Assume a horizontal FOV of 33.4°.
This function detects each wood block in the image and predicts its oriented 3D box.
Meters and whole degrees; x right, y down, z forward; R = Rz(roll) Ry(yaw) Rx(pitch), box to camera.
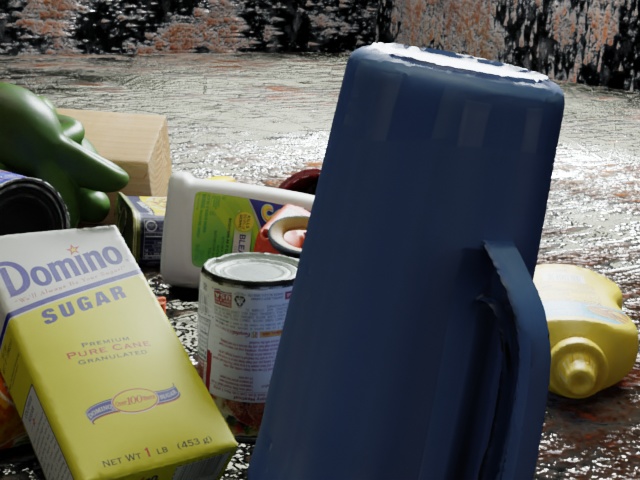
[{"bbox_3d":[-0.269,-0.079,1.138,0.206,0.091,0.090,5,42,4],"label":"wood block"}]

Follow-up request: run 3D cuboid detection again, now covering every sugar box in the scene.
[{"bbox_3d":[-0.127,0.067,0.598,0.093,0.048,0.176,-8,50,-36],"label":"sugar box"}]

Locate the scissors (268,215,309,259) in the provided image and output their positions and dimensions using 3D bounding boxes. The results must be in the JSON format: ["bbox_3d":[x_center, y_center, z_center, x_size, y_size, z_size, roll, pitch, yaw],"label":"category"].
[{"bbox_3d":[0.043,0.017,0.736,0.202,0.016,0.096,1,39,2],"label":"scissors"}]

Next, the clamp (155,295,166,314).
[{"bbox_3d":[-0.222,0.054,0.794,0.209,0.036,0.165,-2,17,-15],"label":"clamp"}]

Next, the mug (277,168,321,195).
[{"bbox_3d":[0.017,-0.008,0.997,0.117,0.093,0.081,49,16,18],"label":"mug"}]

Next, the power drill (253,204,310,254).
[{"bbox_3d":[0.045,0.030,0.803,0.188,0.057,0.184,14,15,7],"label":"power drill"}]

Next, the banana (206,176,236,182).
[{"bbox_3d":[-0.127,-0.040,1.164,0.069,0.037,0.198,-8,12,-2],"label":"banana"}]

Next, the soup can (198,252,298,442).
[{"bbox_3d":[-0.042,0.065,0.665,0.068,0.102,0.068,3,14,-1],"label":"soup can"}]

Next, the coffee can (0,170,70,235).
[{"bbox_3d":[-0.299,-0.015,0.913,0.141,0.103,0.102,15,19,36],"label":"coffee can"}]

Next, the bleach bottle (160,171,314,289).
[{"bbox_3d":[-0.006,0.001,0.918,0.251,0.102,0.068,4,-6,2],"label":"bleach bottle"}]

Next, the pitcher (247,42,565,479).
[{"bbox_3d":[0.052,0.031,0.540,0.149,0.243,0.144,14,16,14],"label":"pitcher"}]

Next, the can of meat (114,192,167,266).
[{"bbox_3d":[-0.146,-0.009,1.017,0.083,0.057,0.102,0,15,-21],"label":"can of meat"}]

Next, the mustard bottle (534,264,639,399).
[{"bbox_3d":[0.182,0.069,0.784,0.096,0.058,0.191,5,14,7],"label":"mustard bottle"}]
